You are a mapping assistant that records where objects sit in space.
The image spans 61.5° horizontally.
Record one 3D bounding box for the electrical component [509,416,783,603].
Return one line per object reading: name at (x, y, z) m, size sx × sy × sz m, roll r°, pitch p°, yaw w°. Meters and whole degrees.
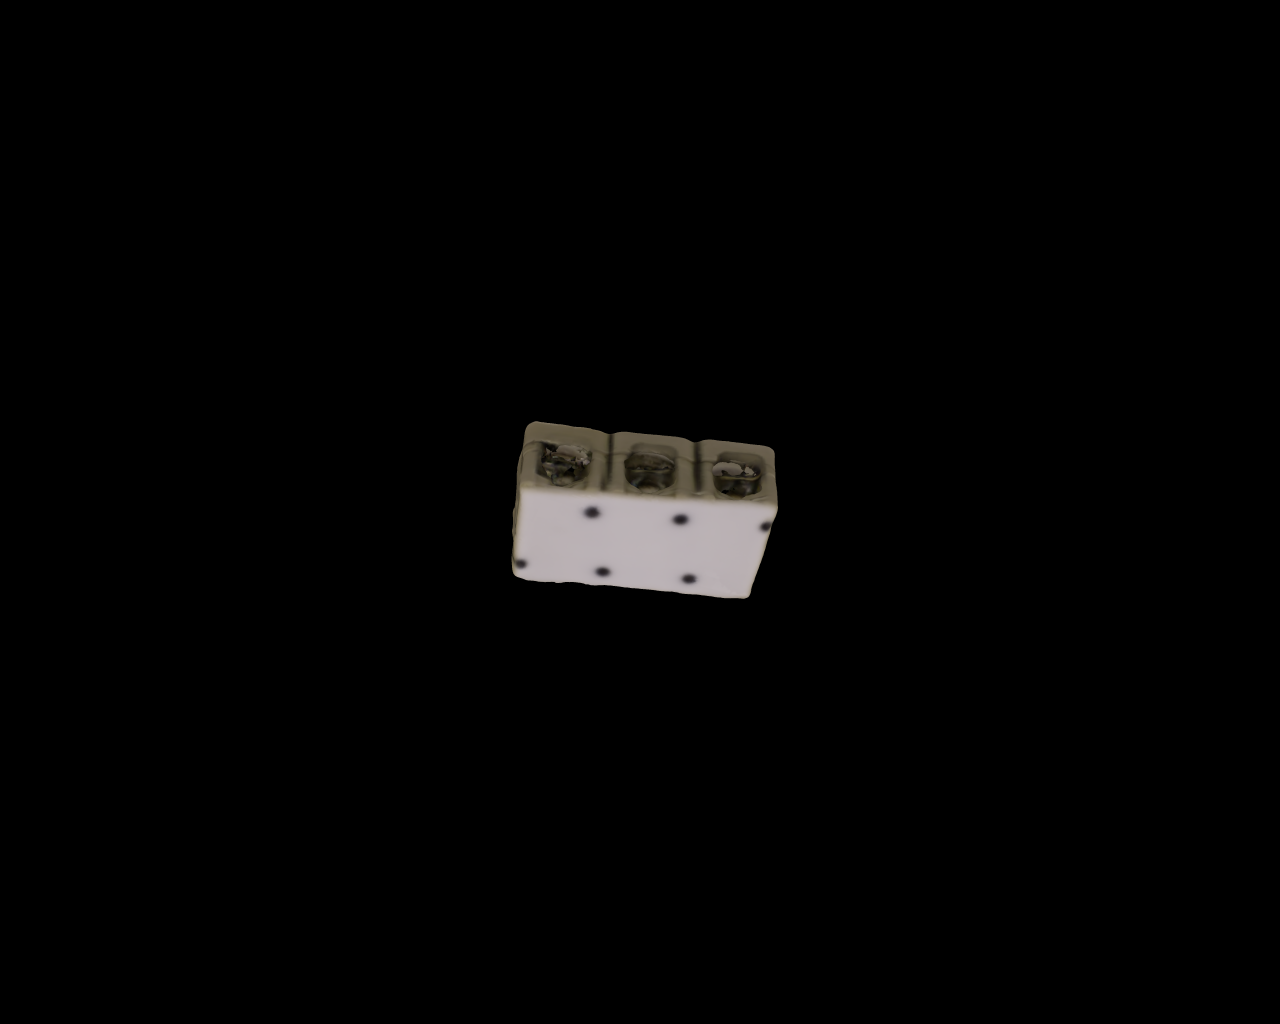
electrical component at (0.001, -0.003, 0.650) m, size 0.150 × 0.062 × 0.089 m, roll 6°, pitch -43°, yaw -7°
